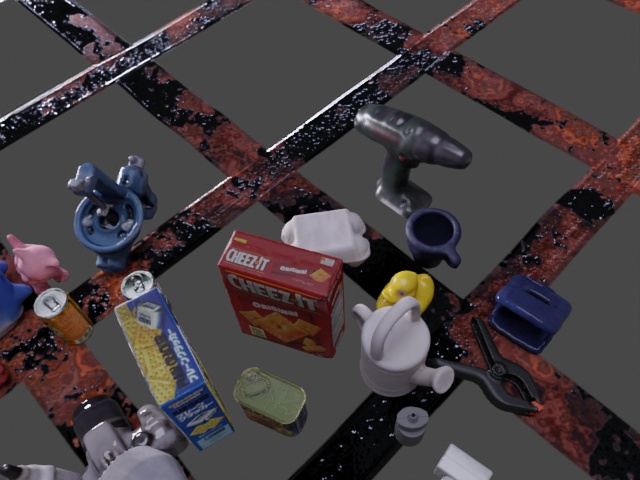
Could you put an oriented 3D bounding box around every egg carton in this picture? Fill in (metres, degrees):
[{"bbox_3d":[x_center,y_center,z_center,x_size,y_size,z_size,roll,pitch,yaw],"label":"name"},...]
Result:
[{"bbox_3d":[0.009,0.004,1.001,0.150,0.069,0.107,-9,56,-3],"label":"egg carton"}]

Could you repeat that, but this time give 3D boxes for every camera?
[{"bbox_3d":[-0.285,0.277,0.815,0.143,0.101,0.136,-35,61,-18],"label":"camera"}]

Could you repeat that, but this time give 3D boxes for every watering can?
[{"bbox_3d":[0.115,0.150,0.822,0.172,0.194,0.101,20,59,16],"label":"watering can"}]

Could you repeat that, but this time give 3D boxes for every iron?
[{"bbox_3d":[-0.607,0.124,0.910,0.118,0.141,0.259,34,64,23],"label":"iron"}]

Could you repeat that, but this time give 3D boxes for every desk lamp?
[{"bbox_3d":[-0.150,0.351,0.690,0.202,0.214,0.118,18,59,15],"label":"desk lamp"}]

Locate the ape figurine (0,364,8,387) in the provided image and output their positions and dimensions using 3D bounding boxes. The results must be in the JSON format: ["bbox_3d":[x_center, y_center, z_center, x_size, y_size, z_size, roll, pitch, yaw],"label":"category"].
[{"bbox_3d":[-0.531,0.205,0.882,0.078,0.092,0.076,-9,56,-3],"label":"ape figurine"}]

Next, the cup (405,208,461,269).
[{"bbox_3d":[0.195,0.016,0.967,0.092,0.095,0.117,-26,59,-14],"label":"cup"}]

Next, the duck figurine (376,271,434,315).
[{"bbox_3d":[0.141,0.081,0.932,0.105,0.086,0.077,-28,59,-15],"label":"duck figurine"}]

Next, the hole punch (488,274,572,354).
[{"bbox_3d":[0.332,0.104,0.903,0.108,0.091,0.101,33,64,22],"label":"hole punch"}]

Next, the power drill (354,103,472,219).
[{"bbox_3d":[0.157,-0.135,1.002,0.229,0.208,0.076,38,66,25],"label":"power drill"}]

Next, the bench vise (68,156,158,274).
[{"bbox_3d":[-0.367,-0.076,0.984,0.121,0.220,0.207,-9,56,-2],"label":"bench vise"}]

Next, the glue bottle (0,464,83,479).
[{"bbox_3d":[-0.367,0.318,0.748,0.078,0.173,0.037,-12,56,-4],"label":"glue bottle"}]

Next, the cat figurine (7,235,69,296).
[{"bbox_3d":[-0.489,0.035,0.978,0.127,0.118,0.067,36,65,24],"label":"cat figurine"}]
